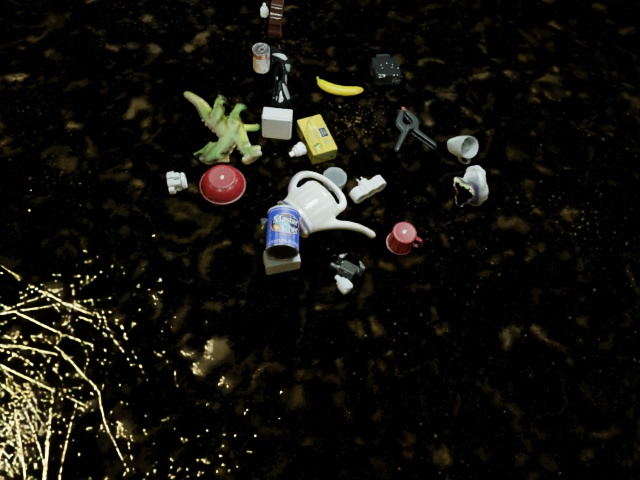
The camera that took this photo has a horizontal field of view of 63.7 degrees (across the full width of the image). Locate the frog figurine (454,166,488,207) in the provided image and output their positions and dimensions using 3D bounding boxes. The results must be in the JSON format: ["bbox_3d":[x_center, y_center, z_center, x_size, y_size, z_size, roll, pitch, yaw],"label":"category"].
[{"bbox_3d":[0.560,-0.200,1.838,0.161,0.122,0.136,-33,103,-29],"label":"frog figurine"}]

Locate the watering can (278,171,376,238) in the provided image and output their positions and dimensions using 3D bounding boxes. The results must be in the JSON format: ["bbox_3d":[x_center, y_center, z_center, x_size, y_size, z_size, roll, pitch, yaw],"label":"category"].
[{"bbox_3d":[0.005,-0.087,1.723,0.227,0.102,0.351,-36,71,-20],"label":"watering can"}]

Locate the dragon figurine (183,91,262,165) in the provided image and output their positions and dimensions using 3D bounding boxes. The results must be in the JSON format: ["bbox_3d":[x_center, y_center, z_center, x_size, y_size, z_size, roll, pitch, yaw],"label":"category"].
[{"bbox_3d":[-0.373,-0.387,1.861,0.412,0.120,0.246,21,70,16],"label":"dragon figurine"}]
